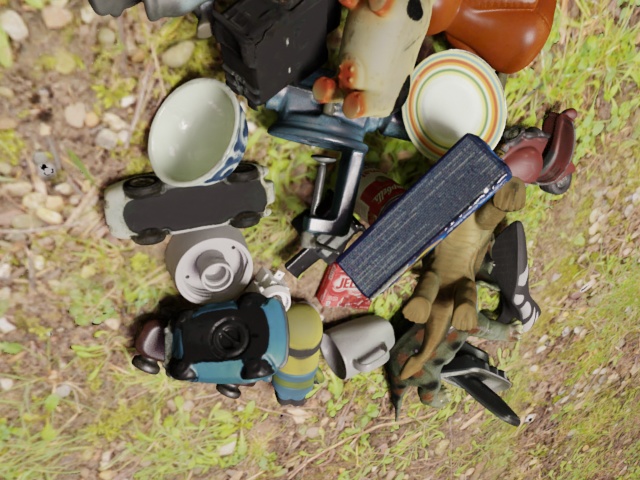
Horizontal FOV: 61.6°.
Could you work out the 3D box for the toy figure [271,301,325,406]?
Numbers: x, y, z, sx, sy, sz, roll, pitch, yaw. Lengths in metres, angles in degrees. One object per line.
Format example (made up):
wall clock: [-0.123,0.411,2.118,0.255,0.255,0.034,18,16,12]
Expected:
toy figure: [-0.034,0.173,0.804,0.082,0.089,0.180,-9,119,-29]

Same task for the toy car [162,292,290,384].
toy car: [-0.112,0.136,0.685,0.162,0.109,0.102,-11,153,4]

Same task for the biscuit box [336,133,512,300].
biscuit box: [0.113,-0.023,0.585,0.202,0.063,0.059,-44,167,17]

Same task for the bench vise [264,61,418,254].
bench vise: [0.031,-0.103,0.642,0.223,0.129,0.240,9,96,-22]

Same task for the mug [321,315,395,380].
mug: [0.069,0.163,0.844,0.107,0.110,0.080,-24,109,-24]

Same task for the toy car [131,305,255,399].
toy car: [-0.166,0.159,0.754,0.202,0.053,0.089,29,82,-37]

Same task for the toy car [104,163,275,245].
toy car: [-0.150,-0.046,0.641,0.202,0.056,0.073,-11,115,-22]

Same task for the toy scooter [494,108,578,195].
toy scooter: [0.330,-0.135,0.813,0.184,0.075,0.135,-4,120,-28]

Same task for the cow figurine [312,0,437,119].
cow figurine: [0.076,-0.217,0.527,0.127,0.086,0.194,-9,122,-46]

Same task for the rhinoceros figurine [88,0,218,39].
rhinoceros figurine: [-0.123,-0.254,0.500,0.190,0.112,0.073,-31,162,-23]

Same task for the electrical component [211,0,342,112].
electrical component: [-0.036,-0.208,0.534,0.134,0.058,0.114,-42,167,-13]

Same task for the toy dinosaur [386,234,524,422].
toy dinosaur: [0.184,0.163,0.896,0.192,0.131,0.404,27,110,-20]

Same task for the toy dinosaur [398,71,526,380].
toy dinosaur: [0.185,-0.040,0.700,0.105,0.198,0.471,19,95,6]

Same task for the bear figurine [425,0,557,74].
bear figurine: [0.173,-0.279,0.644,0.196,0.132,0.120,21,147,-4]

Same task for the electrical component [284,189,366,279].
electrical component: [-0.002,-0.002,0.743,0.119,0.048,0.074,-44,127,4]

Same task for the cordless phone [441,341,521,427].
cordless phone: [0.310,0.274,0.974,0.146,0.184,0.088,30,98,-36]

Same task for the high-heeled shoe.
high-heeled shoe: [0.362,0.068,0.948,0.145,0.086,0.248,-12,126,-25]
